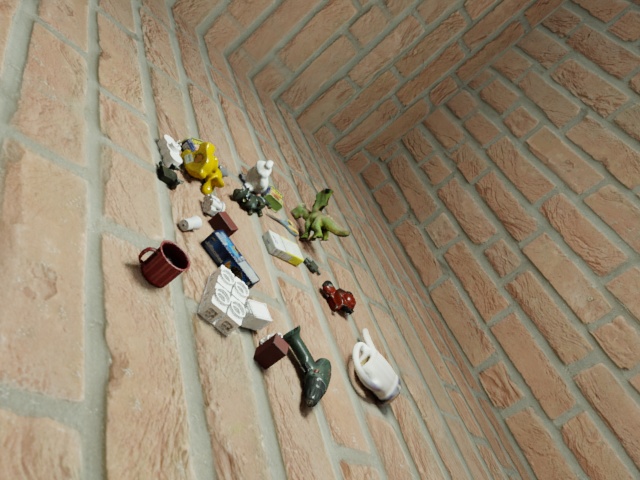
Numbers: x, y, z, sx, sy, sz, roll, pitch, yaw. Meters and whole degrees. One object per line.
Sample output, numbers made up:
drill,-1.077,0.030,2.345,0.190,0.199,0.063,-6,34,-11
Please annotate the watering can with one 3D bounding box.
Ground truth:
watering can,0.203,0.458,1.880,0.224,0.103,0.351,51,16,-2

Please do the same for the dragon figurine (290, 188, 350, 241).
dragon figurine,0.007,-0.114,2.271,0.121,0.408,0.245,16,76,-40

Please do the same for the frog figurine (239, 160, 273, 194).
frog figurine,-0.247,-0.275,2.173,0.121,0.158,0.140,43,17,-31
